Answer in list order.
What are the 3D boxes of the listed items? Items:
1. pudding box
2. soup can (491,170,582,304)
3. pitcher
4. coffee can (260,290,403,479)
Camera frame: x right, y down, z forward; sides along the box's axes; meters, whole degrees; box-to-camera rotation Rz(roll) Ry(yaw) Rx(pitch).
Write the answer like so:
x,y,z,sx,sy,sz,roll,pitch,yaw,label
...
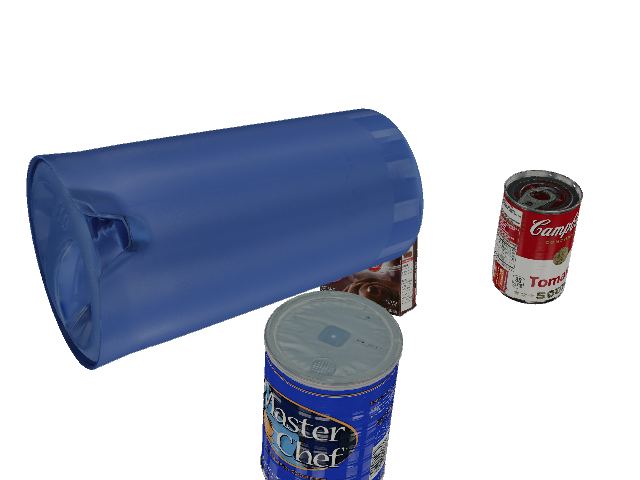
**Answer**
x,y,z,sx,sy,sz,roll,pitch,yaw,label
0.052,0.027,1.171,0.114,0.090,0.039,10,19,34,pudding box
0.192,-0.002,0.955,0.068,0.102,0.068,1,35,-1,soup can
-0.063,-0.011,0.703,0.242,0.145,0.149,-15,40,-27,pitcher
0.006,0.124,0.826,0.103,0.140,0.103,2,37,-2,coffee can
